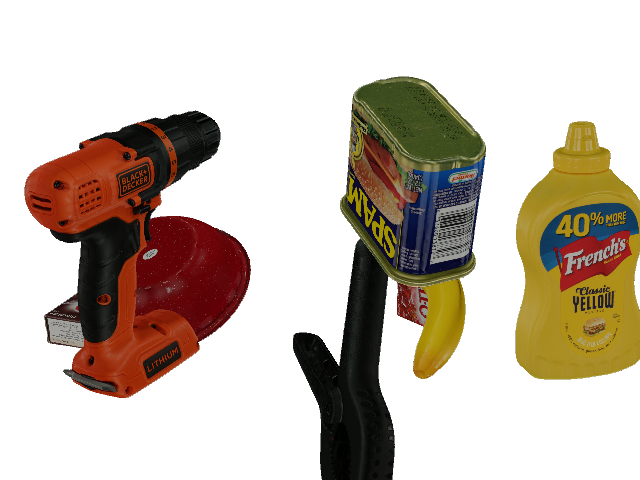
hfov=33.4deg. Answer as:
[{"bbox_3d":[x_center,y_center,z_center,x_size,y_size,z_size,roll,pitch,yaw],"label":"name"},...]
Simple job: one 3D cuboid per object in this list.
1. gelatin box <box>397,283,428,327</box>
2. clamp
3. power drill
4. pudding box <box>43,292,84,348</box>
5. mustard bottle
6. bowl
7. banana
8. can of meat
[{"bbox_3d":[0.132,0.065,1.348,0.073,0.089,0.030,22,36,39],"label":"gelatin box"},{"bbox_3d":[0.024,0.111,0.757,0.036,0.210,0.165,5,-40,-18],"label":"clamp"},{"bbox_3d":[-0.134,0.007,0.790,0.057,0.188,0.184,12,26,32],"label":"power drill"},{"bbox_3d":[-0.232,0.088,1.179,0.114,0.039,0.090,5,20,19],"label":"pudding box"},{"bbox_3d":[0.196,0.006,0.804,0.096,0.192,0.058,-6,17,-10],"label":"mustard bottle"},{"bbox_3d":[-0.150,0.029,0.998,0.162,0.162,0.055,0,-42,21],"label":"bowl"},{"bbox_3d":[0.114,0.068,1.075,0.070,0.037,0.198,-31,27,12],"label":"banana"},{"bbox_3d":[0.053,-0.037,0.629,0.057,0.084,0.102,-12,39,-19],"label":"can of meat"}]
